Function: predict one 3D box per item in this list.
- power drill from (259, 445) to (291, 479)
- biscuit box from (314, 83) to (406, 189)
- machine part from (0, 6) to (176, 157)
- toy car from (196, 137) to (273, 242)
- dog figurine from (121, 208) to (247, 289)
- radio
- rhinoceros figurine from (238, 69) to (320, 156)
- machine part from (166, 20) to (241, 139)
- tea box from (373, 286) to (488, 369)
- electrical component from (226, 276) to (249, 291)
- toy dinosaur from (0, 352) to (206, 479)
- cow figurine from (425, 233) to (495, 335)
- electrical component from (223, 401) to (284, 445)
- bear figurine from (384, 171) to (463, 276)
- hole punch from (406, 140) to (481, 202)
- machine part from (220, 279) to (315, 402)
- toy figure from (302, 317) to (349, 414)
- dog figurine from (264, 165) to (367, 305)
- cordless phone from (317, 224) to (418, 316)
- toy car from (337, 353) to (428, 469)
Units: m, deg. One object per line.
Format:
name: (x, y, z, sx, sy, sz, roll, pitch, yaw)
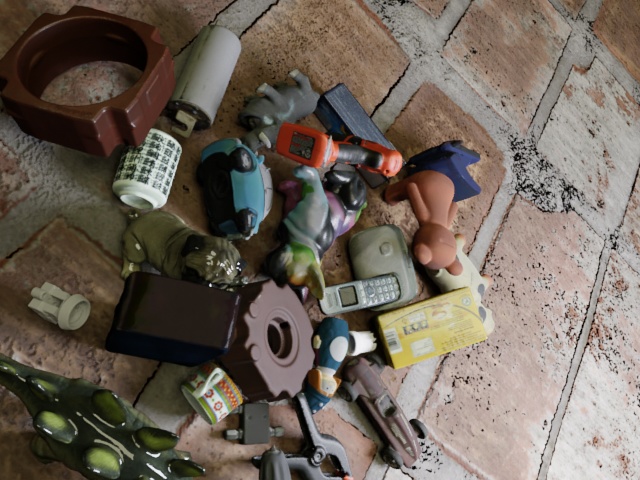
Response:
power drill: (0.005, 0.407, 0.759, 0.207, 0.086, 0.232, 8, 81, -30)
biscuit box: (0.072, -0.198, 1.024, 0.063, 0.059, 0.202, -41, 96, -31)
machine part: (-0.323, -0.225, 0.760, 0.202, 0.087, 0.201, 17, 60, 3)
toy car: (-0.123, -0.080, 0.856, 0.103, 0.109, 0.161, -10, 88, -49)
dog figurine: (-0.194, 0.005, 0.734, 0.172, 0.190, 0.121, 41, 59, -10)
radio: (-0.194, 0.108, 0.680, 0.131, 0.229, 0.073, 16, 66, -19)
rhinoceros figurine: (-0.079, -0.220, 0.947, 0.190, 0.073, 0.112, -46, 109, -34)
machine part: (-0.190, -0.270, 0.893, 0.079, 0.079, 0.243, 23, 63, -21)
tea box: (0.188, 0.150, 0.930, 0.170, 0.068, 0.098, -16, 82, -4)
electrical component: (-0.130, 0.106, 0.822, 0.078, 0.045, 0.102, 27, 63, -17)
toy dinosaur: (-0.260, 0.220, 0.624, 0.471, 0.198, 0.105, 36, 57, -16)
cow figurine: (0.268, 0.101, 1.021, 0.127, 0.085, 0.195, -35, 95, -39)
electrical component: (-0.098, 0.270, 0.800, 0.094, 0.021, 0.063, 8, 70, -27)
bear figurine: (0.195, -0.024, 0.988, 0.120, 0.132, 0.196, 15, 65, -24)
hole punch: (0.247, -0.129, 1.061, 0.115, 0.142, 0.092, 16, 71, -36)
machine part: (-0.073, 0.146, 0.790, 0.179, 0.056, 0.179, 36, 46, -49)
toy figure: (0.007, 0.201, 0.860, 0.064, 0.058, 0.154, 18, 67, -8)
dog figurine: (-0.002, -0.003, 0.895, 0.191, 0.108, 0.219, 4, 75, -31)
cordless phone: (0.067, 0.055, 0.928, 0.184, 0.089, 0.146, -9, 79, -26)
toy car: (0.108, 0.284, 0.892, 0.089, 0.053, 0.202, -34, 90, -36)
